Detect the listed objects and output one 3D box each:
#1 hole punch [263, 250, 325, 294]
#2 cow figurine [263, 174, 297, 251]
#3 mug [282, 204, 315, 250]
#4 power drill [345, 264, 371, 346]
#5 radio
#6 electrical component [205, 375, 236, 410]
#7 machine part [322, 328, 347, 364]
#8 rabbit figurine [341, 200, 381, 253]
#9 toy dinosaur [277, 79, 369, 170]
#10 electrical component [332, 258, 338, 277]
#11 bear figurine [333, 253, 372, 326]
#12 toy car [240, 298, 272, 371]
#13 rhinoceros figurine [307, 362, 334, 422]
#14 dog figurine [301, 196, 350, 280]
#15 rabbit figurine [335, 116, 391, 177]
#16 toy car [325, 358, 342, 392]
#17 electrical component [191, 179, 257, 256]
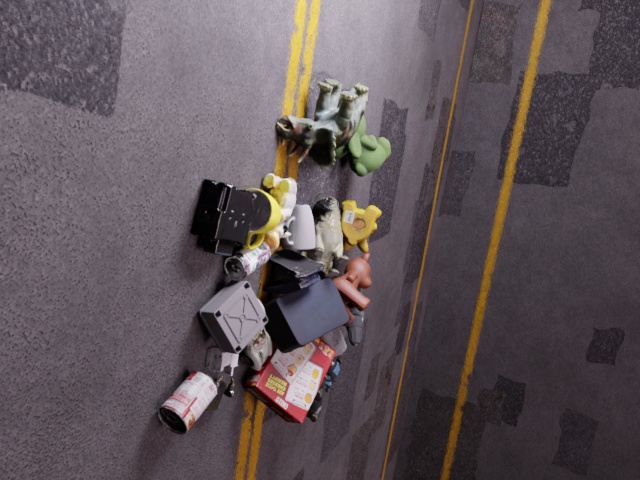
[{"bbox_3d":[-0.065,0.088,1.290,0.142,0.116,0.092,-16,125,-64],"label":"hole punch"},{"bbox_3d":[-0.094,-0.059,1.200,0.098,0.068,0.167,-4,107,-72],"label":"cow figurine"},{"bbox_3d":[-0.059,-0.032,1.287,0.109,0.081,0.107,-6,96,-58],"label":"mug"},{"bbox_3d":[0.115,0.186,1.682,0.232,0.086,0.207,-91,177,-48],"label":"power drill"},{"bbox_3d":[-0.032,0.184,1.339,0.229,0.073,0.131,-17,79,-51],"label":"radio"},{"bbox_3d":[-0.221,0.321,1.133,0.102,0.045,0.078,54,52,-61],"label":"electrical component"},{"bbox_3d":[0.011,0.242,1.507,0.079,0.079,0.243,-40,111,-55],"label":"machine part"},{"bbox_3d":[0.123,-0.041,1.654,0.173,0.122,0.162,-55,149,-81],"label":"rabbit figurine"},{"bbox_3d":[0.039,-0.289,1.328,0.405,0.131,0.192,-38,148,-62],"label":"toy dinosaur"},{"bbox_3d":[0.021,0.037,1.502,0.048,0.075,0.119,-33,136,-60],"label":"electrical component"},{"bbox_3d":[0.100,0.131,1.511,0.196,0.132,0.120,-32,165,-52],"label":"bear figurine"},{"bbox_3d":[-0.152,0.213,1.220,0.073,0.056,0.201,-53,148,-43],"label":"toy car"},{"bbox_3d":[-0.010,0.403,1.475,0.112,0.073,0.190,-8,111,-65],"label":"rhinoceros figurine"},{"bbox_3d":[0.001,-0.004,1.434,0.121,0.172,0.191,26,46,-31],"label":"dog figurine"},{"bbox_3d":[0.099,-0.274,1.510,0.159,0.121,0.170,-49,127,-37],"label":"rabbit figurine"},{"bbox_3d":[-0.004,0.401,1.629,0.103,0.109,0.162,-60,176,23],"label":"toy car"},{"bbox_3d":[-0.181,-0.038,1.015,0.115,0.058,0.134,12,91,-65],"label":"electrical component"}]
